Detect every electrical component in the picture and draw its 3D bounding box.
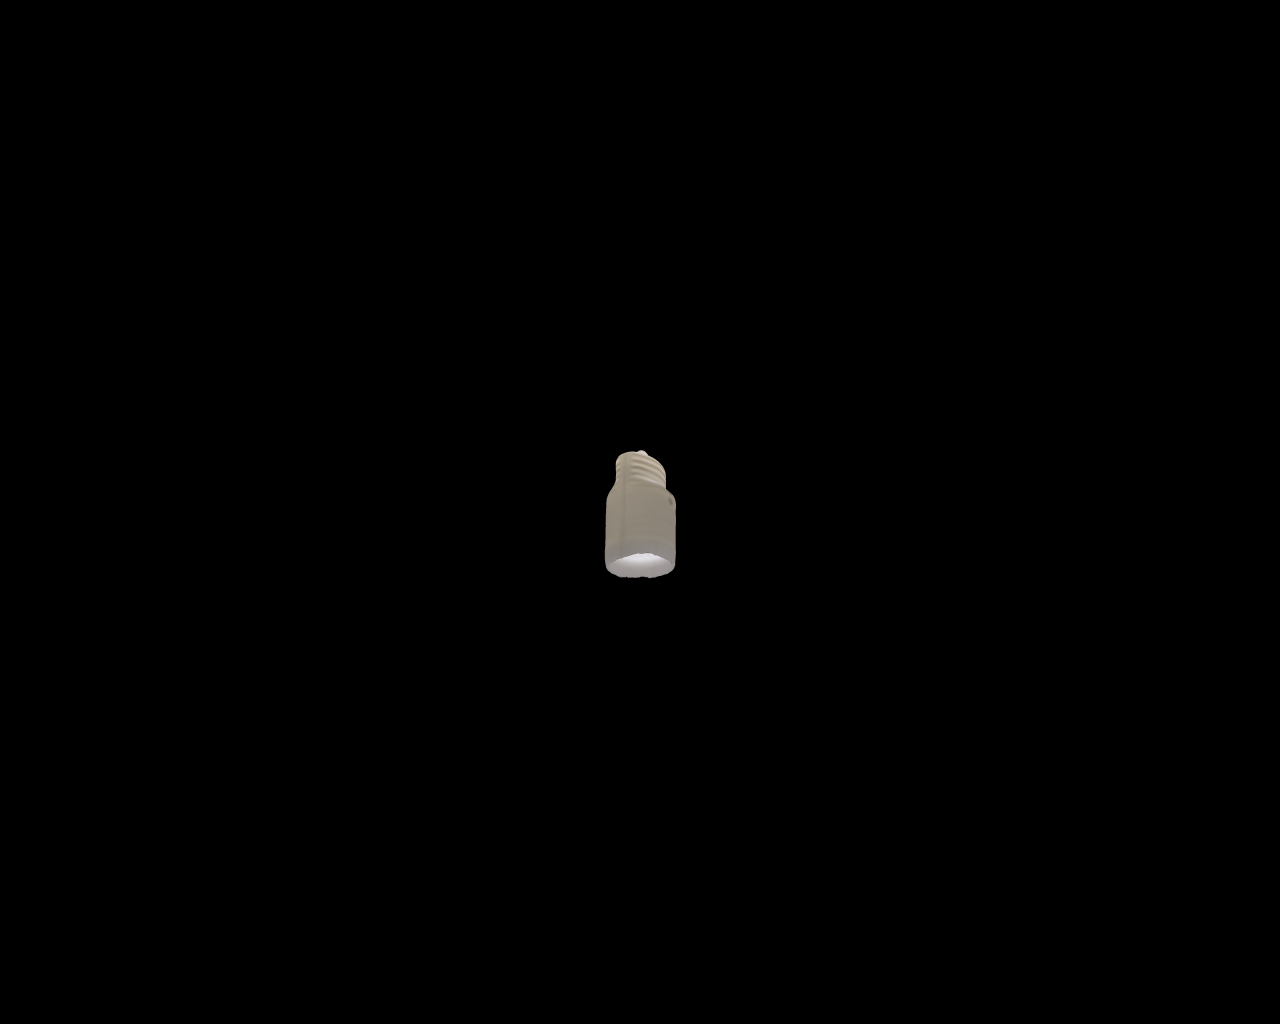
[{"bbox_3d":[0.001,-0.003,0.650,0.043,0.081,0.043,0,-25,0],"label":"electrical component"}]
